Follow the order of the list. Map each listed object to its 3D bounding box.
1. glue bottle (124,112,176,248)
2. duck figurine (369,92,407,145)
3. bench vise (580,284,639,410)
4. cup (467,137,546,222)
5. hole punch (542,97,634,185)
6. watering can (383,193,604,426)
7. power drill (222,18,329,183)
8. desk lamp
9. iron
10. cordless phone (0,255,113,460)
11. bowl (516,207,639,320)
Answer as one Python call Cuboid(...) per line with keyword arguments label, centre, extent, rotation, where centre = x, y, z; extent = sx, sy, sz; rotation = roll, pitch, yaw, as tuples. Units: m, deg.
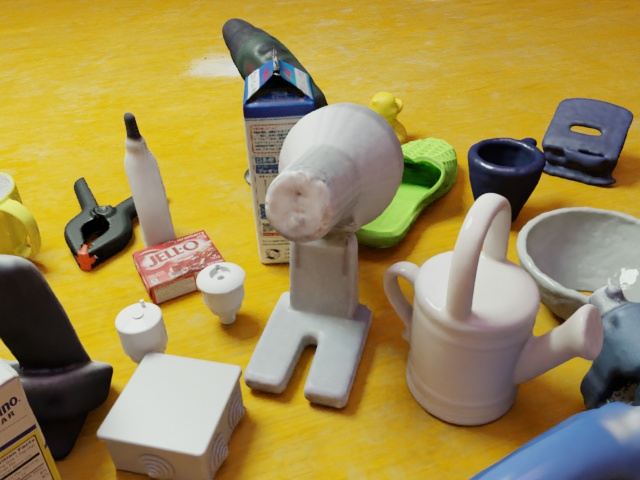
Cuboid(label="glue bottle", centre=(-0.201, -0.065, 0.659), extent=(0.037, 0.173, 0.078), rotation=(-17, 39, -20))
Cuboid(label="duck figurine", centre=(0.093, -0.185, 0.888), extent=(0.105, 0.086, 0.077), rotation=(-31, 45, -34))
Cuboid(label="bench vise", centre=(0.266, 0.088, 0.390), extent=(0.122, 0.220, 0.206), rotation=(-27, 43, -30))
Cuboid(label="cup", centre=(0.234, -0.074, 0.721), extent=(0.091, 0.095, 0.118), rotation=(27, 44, 33))
Cuboid(label="hole punch", centre=(0.378, -0.142, 0.813), extent=(0.108, 0.091, 0.101), rotation=(19, 41, 26))
Cuboid(label="watering can", centre=(0.133, 0.052, 0.466), extent=(0.172, 0.194, 0.101), rotation=(7, 37, 12))
Cuboid(label="power drill", centre=(-0.066, -0.167, 0.765), extent=(0.076, 0.209, 0.228), rotation=(-21, 40, -24))
Cuboid(label="desk lamp", centre=(0.005, 0.002, 0.524), extent=(0.117, 0.214, 0.203), rotation=(7, 37, 12))
Cuboid(label="iron", centre=(0.113, 0.175, 0.342), extent=(0.259, 0.141, 0.118), rotation=(-18, 39, -21))
Cuboid(label="cordless phone", centre=(-0.256, 0.080, 0.449), extent=(0.147, 0.185, 0.094), rotation=(-2, 36, 0))
Cuboid(label="bowl", centre=(0.281, 0.040, 0.580), extent=(0.167, 0.075, 0.167), rotation=(-1, 36, 1))
